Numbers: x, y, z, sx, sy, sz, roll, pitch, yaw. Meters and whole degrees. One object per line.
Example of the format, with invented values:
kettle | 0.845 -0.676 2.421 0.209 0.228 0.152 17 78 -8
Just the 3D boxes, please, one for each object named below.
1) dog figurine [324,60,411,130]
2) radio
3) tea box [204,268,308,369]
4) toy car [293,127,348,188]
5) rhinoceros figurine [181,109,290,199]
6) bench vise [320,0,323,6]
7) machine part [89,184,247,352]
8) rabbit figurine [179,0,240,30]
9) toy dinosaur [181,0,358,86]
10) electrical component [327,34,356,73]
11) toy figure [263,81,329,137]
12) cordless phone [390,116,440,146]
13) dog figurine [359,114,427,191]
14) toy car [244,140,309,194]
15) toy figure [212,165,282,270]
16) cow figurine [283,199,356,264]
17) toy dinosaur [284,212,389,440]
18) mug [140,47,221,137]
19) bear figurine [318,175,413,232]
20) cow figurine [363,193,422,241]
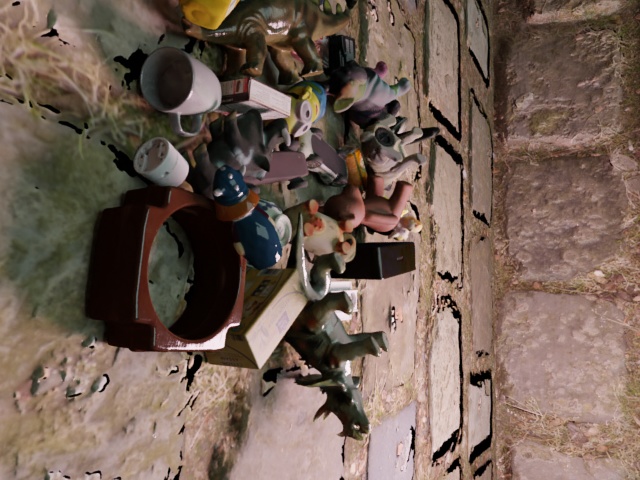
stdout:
dog figurine | 0.077 -0.307 1.170 0.219 0.108 0.191 -24 154 -37
radio | 0.119 0.043 1.199 0.229 0.131 0.073 -3 91 -61
tea box | -0.101 0.116 0.832 0.170 0.098 0.068 -51 131 -48
toy car | 0.004 -0.164 1.084 0.201 0.056 0.073 27 59 -59
rhinoceros figurine | -0.118 -0.129 0.787 0.190 0.073 0.112 -47 112 -33
bench vise | 0.009 -0.585 1.026 0.223 0.129 0.240 -62 163 -11
machine part | -0.187 0.041 0.693 0.201 0.087 0.201 19 70 -60
rabbit figurine | -0.166 -0.390 0.698 0.173 0.122 0.162 25 56 -10
toy dinosaur | -0.058 -0.367 0.906 0.471 0.105 0.198 -24 108 -52
electrical component | 0.044 -0.425 1.179 0.075 0.048 0.119 -15 103 -61
toy figure | -0.040 -0.243 0.983 0.180 0.089 0.082 -62 143 -55
cordless phone | 0.217 -0.268 1.341 0.146 0.184 0.088 -44 121 -53
dog figurine | 0.130 -0.184 1.244 0.172 0.190 0.121 20 58 -21
toy car | -0.088 -0.123 0.915 0.202 0.053 0.089 -18 94 -56
toy figure | -0.101 -0.030 0.708 0.154 0.058 0.064 64 29 -28
cow figurine | -0.002 -0.003 1.017 0.194 0.127 0.085 26 66 -42
toy dinosaur | -0.006 0.155 0.959 0.404 0.192 0.131 61 15 -11
mug | -0.177 -0.196 0.732 0.107 0.081 0.109 -14 96 -70
bear figurine | 0.086 -0.080 1.118 0.195 0.120 0.131 10 96 -45
cow figurine | 0.155 -0.040 1.231 0.068 0.168 0.098 14 109 -41
